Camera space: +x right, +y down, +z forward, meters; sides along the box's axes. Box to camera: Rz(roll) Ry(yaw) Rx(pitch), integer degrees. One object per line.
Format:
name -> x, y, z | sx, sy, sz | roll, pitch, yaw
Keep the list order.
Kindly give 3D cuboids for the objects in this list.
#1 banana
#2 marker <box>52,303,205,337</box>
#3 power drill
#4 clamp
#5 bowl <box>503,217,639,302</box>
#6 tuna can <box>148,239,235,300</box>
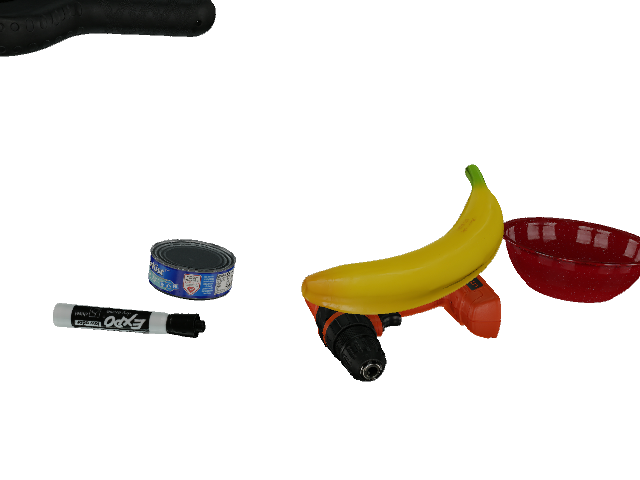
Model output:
banana -> 0.073, 0.011, 0.752 | 0.070, 0.037, 0.197 | 36, 47, 25
marker -> -0.149, 0.062, 0.834 | 0.121, 0.020, 0.020 | 4, 1, 11
power drill -> 0.089, 0.079, 1.114 | 0.187, 0.057, 0.184 | -6, 28, -15
clamp -> -0.161, -0.143, 0.628 | 0.171, 0.039, 0.120 | -11, 31, -29
bowl -> 0.262, 0.023, 1.103 | 0.162, 0.055, 0.162 | 5, 17, -2
tuna can -> -0.129, 0.029, 1.071 | 0.086, 0.034, 0.086 | 9, 18, -3
